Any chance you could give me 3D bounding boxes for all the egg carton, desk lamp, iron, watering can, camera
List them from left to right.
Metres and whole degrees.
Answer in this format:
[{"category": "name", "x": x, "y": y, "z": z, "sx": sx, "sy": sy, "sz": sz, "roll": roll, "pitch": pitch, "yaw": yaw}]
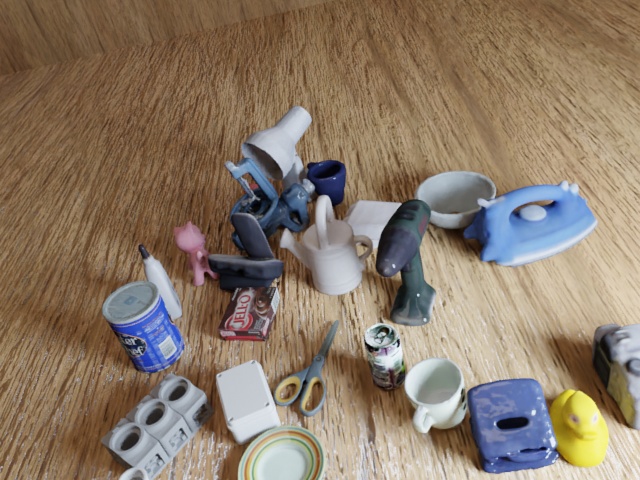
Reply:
[{"category": "desk lamp", "x": -0.071, "y": -0.196, "z": 1.364, "sx": 0.117, "sy": 0.214, "sz": 0.204, "roll": 20, "pitch": 49, "yaw": 37}, {"category": "watering can", "x": 0.010, "y": 0.005, "z": 1.094, "sx": 0.173, "sy": 0.194, "sz": 0.100, "roll": -16, "pitch": 37, "yaw": -2}, {"category": "egg carton", "x": 0.119, "y": -0.031, "z": 1.210, "sx": 0.150, "sy": 0.069, "sz": 0.107, "roll": 5, "pitch": 41, "yaw": 23}, {"category": "iron", "x": 0.407, "y": -0.050, "z": 1.083, "sx": 0.258, "sy": 0.142, "sz": 0.118, "roll": -16, "pitch": 37, "yaw": -3}, {"category": "camera", "x": 0.475, "y": 0.173, "z": 0.808, "sx": 0.136, "sy": 0.101, "sz": 0.143, "roll": -11, "pitch": 37, "yaw": 4}]

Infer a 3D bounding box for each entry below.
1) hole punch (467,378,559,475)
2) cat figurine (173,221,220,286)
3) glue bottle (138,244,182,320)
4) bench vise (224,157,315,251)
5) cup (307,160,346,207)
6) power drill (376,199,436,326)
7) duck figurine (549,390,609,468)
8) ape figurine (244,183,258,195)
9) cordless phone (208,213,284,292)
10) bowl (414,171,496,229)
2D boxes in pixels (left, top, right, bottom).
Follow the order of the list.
[{"category": "hole punch", "x": 0.262, "y": 0.253, "z": 0.781, "sx": 0.108, "sy": 0.091, "sz": 0.101, "roll": -11, "pitch": 37, "yaw": 5}, {"category": "cat figurine", "x": -0.270, "y": 0.018, "z": 1.231, "sx": 0.067, "sy": 0.118, "sz": 0.127, "roll": -25, "pitch": 38, "yaw": -13}, {"category": "glue bottle", "x": -0.319, "y": 0.076, "z": 1.126, "sx": 0.037, "sy": 0.173, "sz": 0.078, "roll": -20, "pitch": 38, "yaw": -8}, {"category": "bench vise", "x": -0.122, "y": -0.104, "z": 1.255, "sx": 0.208, "sy": 0.220, "sz": 0.121, "roll": -38, "pitch": 43, "yaw": -28}, {"category": "cup", "x": 0.014, "y": -0.132, "z": 1.352, "sx": 0.092, "sy": 0.095, "sz": 0.117, "roll": -34, "pitch": 41, "yaw": -24}, {"category": "power drill", "x": 0.150, "y": 0.045, "z": 0.987, "sx": 0.075, "sy": 0.209, "sz": 0.230, "roll": 2, "pitch": 40, "yaw": 20}, {"category": "duck figurine", "x": 0.349, "y": 0.240, "z": 0.774, "sx": 0.077, "sy": 0.086, "sz": 0.104, "roll": -6, "pitch": 38, "yaw": 10}, {"category": "ape figurine", "x": -0.155, "y": -0.094, "z": 1.360, "sx": 0.076, "sy": 0.092, "sz": 0.077, "roll": -19, "pitch": 37, "yaw": -6}, {"category": "cordless phone", "x": -0.161, "y": 0.014, "z": 1.146, "sx": 0.147, "sy": 0.185, "sz": 0.094, "roll": 2, "pitch": 40, "yaw": 20}, {"category": "bowl", "x": 0.285, "y": -0.073, "z": 1.207, "sx": 0.167, "sy": 0.075, "sz": 0.167, "roll": -9, "pitch": 37, "yaw": 7}]
